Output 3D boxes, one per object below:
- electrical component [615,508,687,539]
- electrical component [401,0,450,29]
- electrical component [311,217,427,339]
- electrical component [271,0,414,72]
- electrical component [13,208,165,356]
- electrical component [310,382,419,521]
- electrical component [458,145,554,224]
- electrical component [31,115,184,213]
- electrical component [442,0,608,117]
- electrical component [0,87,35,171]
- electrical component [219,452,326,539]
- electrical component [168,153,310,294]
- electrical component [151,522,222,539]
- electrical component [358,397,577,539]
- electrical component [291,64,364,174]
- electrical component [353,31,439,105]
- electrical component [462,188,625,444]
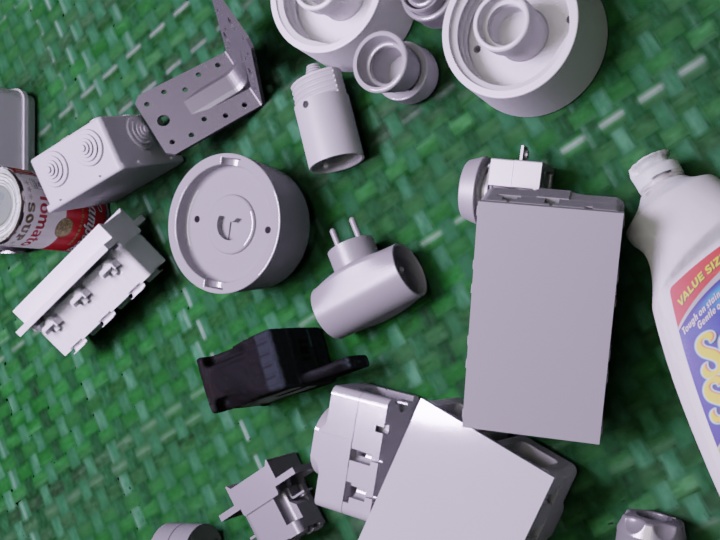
[{"bbox_3d":[0.183,0.187,0.686,0.043,0.043,0.062,9,93,30],"label":"electrical component"},{"bbox_3d":[0.049,-0.199,0.772,0.043,0.062,0.043,-2,87,30],"label":"electrical component"},{"bbox_3d":[0.000,0.000,0.802,0.077,0.043,0.079,-29,73,26],"label":"electrical component"},{"bbox_3d":[-0.017,-0.209,0.813,0.108,0.060,0.108,-2,87,30],"label":"electrical component"},{"bbox_3d":[-0.229,0.014,0.920,0.121,0.078,0.063,-40,98,23],"label":"electrical component"},{"bbox_3d":[0.002,0.131,0.791,0.056,0.050,0.089,11,94,30],"label":"electrical component"},{"bbox_3d":[0.101,-0.053,0.745,0.055,0.048,0.066,8,92,23],"label":"electrical component"},{"bbox_3d":[-0.212,-0.091,0.900,0.100,0.100,0.048,-25,88,27],"label":"electrical component"},{"bbox_3d":[0.108,-0.163,0.737,0.108,0.060,0.108,-2,87,30],"label":"electrical component"},{"bbox_3d":[-0.350,-0.112,1.005,0.078,0.057,0.113,-2,87,30],"label":"electrical component"},{"bbox_3d":[-0.063,0.182,0.832,0.081,0.042,0.063,-37,74,24],"label":"electrical component"},{"bbox_3d":[-0.090,-0.034,0.847,0.108,0.060,0.108,-1,87,31],"label":"electrical component"},{"bbox_3d":[-0.123,0.272,0.856,0.074,0.052,0.138,-6,84,30],"label":"electrical component"},{"bbox_3d":[0.062,0.194,0.747,0.105,0.060,0.186,29,102,28],"label":"electrical component"},{"bbox_3d":[-0.027,-0.119,0.824,0.043,0.043,0.081,-20,78,28],"label":"electrical component"},{"bbox_3d":[0.027,-0.147,0.786,0.045,0.055,0.045,-2,87,30],"label":"electrical component"},{"bbox_3d":[0.119,0.027,0.697,0.089,0.061,0.150,6,105,12],"label":"electrical component"}]
